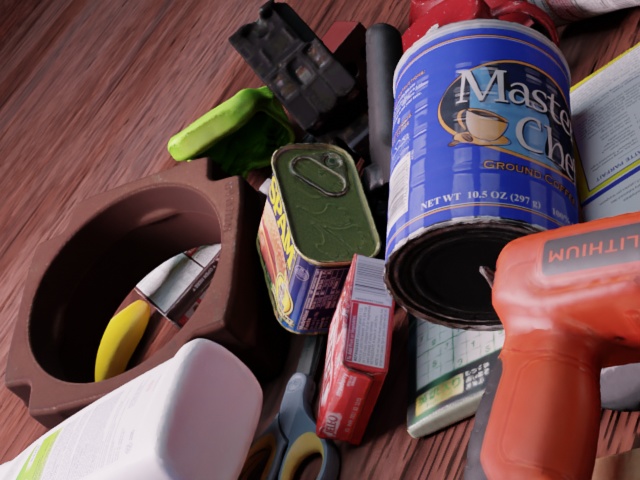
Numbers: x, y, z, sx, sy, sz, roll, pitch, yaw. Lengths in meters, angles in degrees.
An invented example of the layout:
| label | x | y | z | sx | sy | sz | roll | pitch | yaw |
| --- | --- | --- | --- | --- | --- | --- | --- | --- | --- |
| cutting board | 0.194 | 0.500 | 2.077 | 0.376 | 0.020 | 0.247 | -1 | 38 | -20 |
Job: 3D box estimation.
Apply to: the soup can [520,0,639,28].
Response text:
| label | x | y | z | sx | sy | sz | roll | pitch | yaw |
| --- | --- | --- | --- | --- | --- | --- | --- | --- | --- |
| soup can | 0.198 | -0.192 | 0.754 | 0.102 | 0.068 | 0.068 | -1 | 50 | 54 |

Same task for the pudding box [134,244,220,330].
| label | x | y | z | sx | sy | sz | roll | pitch | yaw |
| --- | --- | --- | --- | --- | --- | --- | --- | --- | --- |
| pudding box | -0.109 | 0.027 | 0.916 | 0.090 | 0.039 | 0.114 | -50 | 27 | -7 |

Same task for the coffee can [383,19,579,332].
| label | x | y | z | sx | sy | sz | roll | pitch | yaw |
| --- | --- | --- | --- | --- | --- | --- | --- | --- | --- |
| coffee can | 0.089 | -0.036 | 0.586 | 0.103 | 0.102 | 0.140 | -25 | 45 | 36 |

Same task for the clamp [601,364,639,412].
| label | x | y | z | sx | sy | sz | roll | pitch | yaw |
| --- | --- | --- | --- | --- | --- | --- | --- | --- | --- |
| clamp | 0.161 | 0.042 | 0.477 | 0.172 | 0.039 | 0.120 | -39 | 61 | 49 |

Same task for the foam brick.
| label | x | y | z | sx | sy | sz | roll | pitch | yaw |
| --- | --- | --- | --- | --- | --- | --- | --- | --- | --- |
| foam brick | 0.018 | -0.156 | 0.981 | 0.078 | 0.053 | 0.051 | -52 | 27 | -11 |

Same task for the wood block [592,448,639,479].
| label | x | y | z | sx | sy | sz | roll | pitch | yaw |
| --- | --- | --- | --- | --- | --- | --- | --- | --- | --- |
| wood block | 0.075 | 0.155 | 0.410 | 0.206 | 0.090 | 0.090 | -24 | 34 | 35 |

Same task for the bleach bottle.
| label | x | y | z | sx | sy | sz | roll | pitch | yaw |
| --- | --- | --- | --- | --- | --- | --- | --- | --- | --- |
| bleach bottle | -0.152 | 0.149 | 0.697 | 0.251 | 0.068 | 0.102 | -26 | 31 | 37 |

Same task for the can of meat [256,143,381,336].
| label | x | y | z | sx | sy | sz | roll | pitch | yaw |
| --- | --- | --- | --- | --- | --- | --- | --- | --- | --- |
| can of meat | -0.005 | 0.001 | 0.707 | 0.084 | 0.057 | 0.102 | 107 | 154 | -48 |

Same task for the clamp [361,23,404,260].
| label | x | y | z | sx | sy | sz | roll | pitch | yaw |
| --- | --- | --- | --- | --- | --- | --- | --- | --- | --- |
| clamp | 0.041 | -0.027 | 0.717 | 0.210 | 0.036 | 0.165 | -108 | 31 | -48 |

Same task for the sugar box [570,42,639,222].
| label | x | y | z | sx | sy | sz | roll | pitch | yaw |
| --- | --- | --- | --- | --- | --- | --- | --- | --- | --- |
| sugar box | 0.188 | -0.044 | 0.583 | 0.093 | 0.048 | 0.176 | -34 | 31 | 26 |

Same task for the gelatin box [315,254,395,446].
| label | x | y | z | sx | sy | sz | roll | pitch | yaw |
| --- | --- | --- | --- | --- | --- | --- | --- | --- | --- |
| gelatin box | 0.021 | 0.065 | 0.635 | 0.073 | 0.030 | 0.089 | 106 | 175 | -46 |

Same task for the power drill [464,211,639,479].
| label | x | y | z | sx | sy | sz | roll | pitch | yaw |
| --- | --- | --- | --- | --- | --- | --- | --- | --- | --- |
| power drill | 0.091 | 0.076 | 0.329 | 0.185 | 0.057 | 0.187 | -13 | 42 | 47 |

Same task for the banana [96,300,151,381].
| label | x | y | z | sx | sy | sz | roll | pitch | yaw |
| --- | --- | --- | --- | --- | --- | --- | --- | --- | --- |
| banana | -0.175 | 0.123 | 0.883 | 0.069 | 0.037 | 0.198 | -17 | 33 | 4 |

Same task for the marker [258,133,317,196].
| label | x | y | z | sx | sy | sz | roll | pitch | yaw |
| --- | --- | --- | --- | --- | --- | --- | --- | --- | --- |
| marker | -0.028 | -0.063 | 0.949 | 0.121 | 0.020 | 0.020 | -48 | 26 | -8 |

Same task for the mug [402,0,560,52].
| label | x | y | z | sx | sy | sz | roll | pitch | yaw |
| --- | --- | --- | --- | --- | --- | --- | --- | --- | --- |
| mug | 0.114 | -0.128 | 0.767 | 0.117 | 0.081 | 0.093 | -29 | 30 | 30 |

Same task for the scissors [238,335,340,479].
| label | x | y | z | sx | sy | sz | roll | pitch | yaw |
| --- | --- | --- | --- | --- | --- | --- | --- | --- | --- |
| scissors | -0.003 | 0.102 | 0.682 | 0.096 | 0.016 | 0.201 | -10 | 43 | 47 |

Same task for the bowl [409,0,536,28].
| label | x | y | z | sx | sy | sz | roll | pitch | yaw |
| --- | --- | --- | --- | --- | --- | --- | --- | --- | --- |
| bowl | 0.127 | -0.203 | 0.873 | 0.162 | 0.055 | 0.162 | -35 | 23 | 17 |
